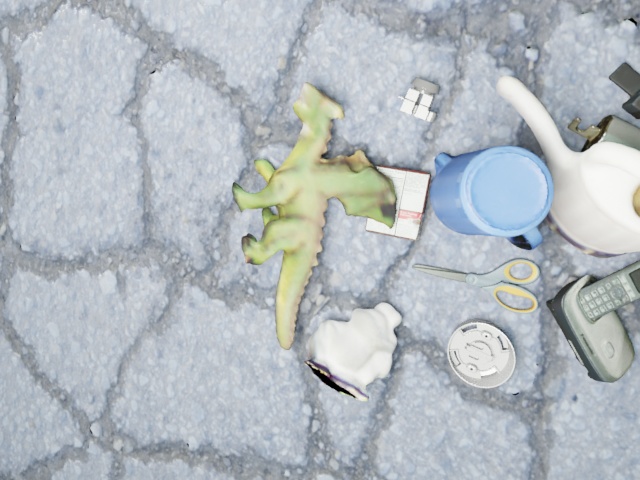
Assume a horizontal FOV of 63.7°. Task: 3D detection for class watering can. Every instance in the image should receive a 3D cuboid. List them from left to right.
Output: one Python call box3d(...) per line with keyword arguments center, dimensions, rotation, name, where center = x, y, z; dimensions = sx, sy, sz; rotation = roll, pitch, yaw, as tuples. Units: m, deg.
box3d(center=(0.363, -0.080, 0.694), dimensions=(0.349, 0.222, 0.104), rotation=(40, 83, 10), name="watering can")

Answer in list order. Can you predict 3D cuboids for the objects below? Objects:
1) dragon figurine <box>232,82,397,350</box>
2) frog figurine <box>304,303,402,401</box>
box3d(center=(0.002, -0.041, 0.822), dimensions=(0.242, 0.123, 0.410), rotation=(-12, 92, 17), name="dragon figurine")
box3d(center=(0.060, 0.171, 0.855), dimensions=(0.138, 0.120, 0.162), rotation=(26, 65, 18), name="frog figurine")
